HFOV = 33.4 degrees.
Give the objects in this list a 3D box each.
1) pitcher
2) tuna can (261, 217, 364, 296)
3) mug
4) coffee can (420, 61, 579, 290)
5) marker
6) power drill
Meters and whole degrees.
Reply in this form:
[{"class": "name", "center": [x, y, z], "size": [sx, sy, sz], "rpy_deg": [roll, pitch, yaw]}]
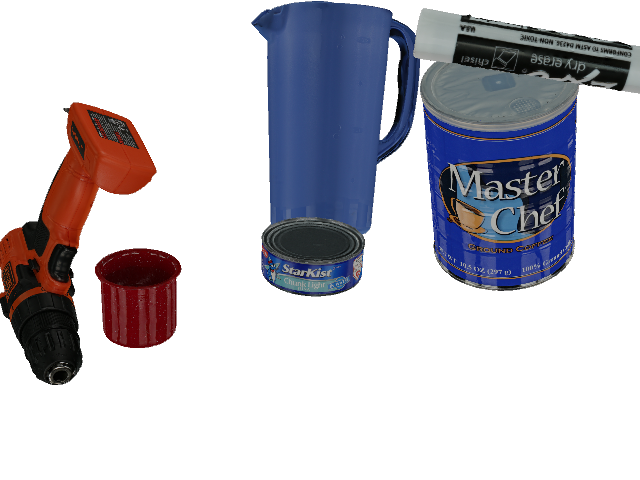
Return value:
[{"class": "pitcher", "center": [0.015, -0.128, 1.131], "size": [0.149, 0.243, 0.144], "rpy_deg": [4, 7, 21]}, {"class": "tuna can", "center": [-0.007, 0.013, 0.886], "size": [0.086, 0.034, 0.086], "rpy_deg": [2, 25, -1]}, {"class": "mug", "center": [-0.209, 0.061, 1.187], "size": [0.093, 0.081, 0.117], "rpy_deg": [-22, 36, -40]}, {"class": "coffee can", "center": [0.125, -0.051, 0.739], "size": [0.103, 0.140, 0.103], "rpy_deg": [-6, 39, 5]}, {"class": "marker", "center": [0.096, -0.068, 0.399], "size": [0.121, 0.020, 0.020], "rpy_deg": [11, 1, 6]}, {"class": "power drill", "center": [-0.200, -0.002, 0.856], "size": [0.057, 0.188, 0.185], "rpy_deg": [17, 25, -37]}]
